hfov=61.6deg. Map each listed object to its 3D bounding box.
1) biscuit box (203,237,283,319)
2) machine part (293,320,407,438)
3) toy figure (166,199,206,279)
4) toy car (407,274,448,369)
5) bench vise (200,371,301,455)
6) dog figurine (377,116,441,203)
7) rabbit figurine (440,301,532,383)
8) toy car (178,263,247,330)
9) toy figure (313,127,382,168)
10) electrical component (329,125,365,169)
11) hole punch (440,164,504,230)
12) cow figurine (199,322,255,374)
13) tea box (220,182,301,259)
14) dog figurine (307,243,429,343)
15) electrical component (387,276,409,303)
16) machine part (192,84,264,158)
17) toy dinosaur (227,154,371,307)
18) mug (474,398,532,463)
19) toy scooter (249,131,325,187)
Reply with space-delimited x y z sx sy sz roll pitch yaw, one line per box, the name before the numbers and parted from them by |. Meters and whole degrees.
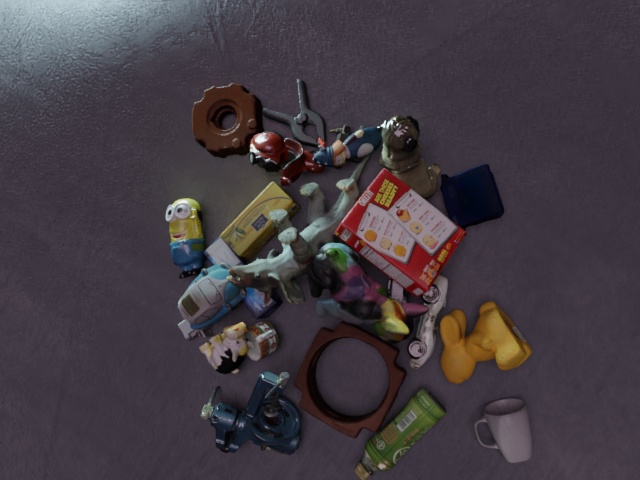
biscuit box | -0.172 0.085 1.205 0.059 0.062 0.203 -42 78 4
machine part | 0.064 0.285 1.117 0.202 0.087 0.201 26 87 14
toy figure | -0.306 -0.005 1.237 0.082 0.089 0.180 -10 90 -4
toy car | 0.222 0.168 1.108 0.056 0.073 0.201 13 86 13
bench vise | -0.129 0.350 1.115 0.224 0.129 0.240 26 121 6
dog figurine | 0.182 -0.152 1.096 0.121 0.190 0.172 -36 79 6
rabbit figurine | 0.306 0.212 1.070 0.173 0.122 0.162 -45 74 23
toy car | -0.247 0.125 1.143 0.161 0.103 0.109 -38 78 16
toy figure | 0.059 -0.194 1.148 0.154 0.058 0.064 -28 118 -15
electrical component | 0.057 -0.209 1.205 0.078 0.045 0.102 8 88 -16
hole punch | 0.316 -0.088 1.115 0.116 0.092 0.142 -18 84 13
cow figurine | -0.191 0.237 1.149 0.068 0.167 0.098 -27 82 -37
tea box | -0.130 -0.041 1.195 0.169 0.098 0.068 -44 78 2
dog figurine | 0.095 0.108 1.041 0.219 0.108 0.191 14 129 37
electrical component | 0.163 0.135 1.126 0.048 0.075 0.119 6 88 14
machine part | -0.218 -0.280 1.262 0.179 0.056 0.179 -2 82 12
toy dinosaur | -0.002 -0.009 1.140 0.405 0.191 0.131 -36 45 -24
mug | 0.364 0.379 1.052 0.110 0.081 0.107 -18 89 4
toy scooter | -0.085 -0.173 1.185 0.184 0.075 0.135 20 45 10
